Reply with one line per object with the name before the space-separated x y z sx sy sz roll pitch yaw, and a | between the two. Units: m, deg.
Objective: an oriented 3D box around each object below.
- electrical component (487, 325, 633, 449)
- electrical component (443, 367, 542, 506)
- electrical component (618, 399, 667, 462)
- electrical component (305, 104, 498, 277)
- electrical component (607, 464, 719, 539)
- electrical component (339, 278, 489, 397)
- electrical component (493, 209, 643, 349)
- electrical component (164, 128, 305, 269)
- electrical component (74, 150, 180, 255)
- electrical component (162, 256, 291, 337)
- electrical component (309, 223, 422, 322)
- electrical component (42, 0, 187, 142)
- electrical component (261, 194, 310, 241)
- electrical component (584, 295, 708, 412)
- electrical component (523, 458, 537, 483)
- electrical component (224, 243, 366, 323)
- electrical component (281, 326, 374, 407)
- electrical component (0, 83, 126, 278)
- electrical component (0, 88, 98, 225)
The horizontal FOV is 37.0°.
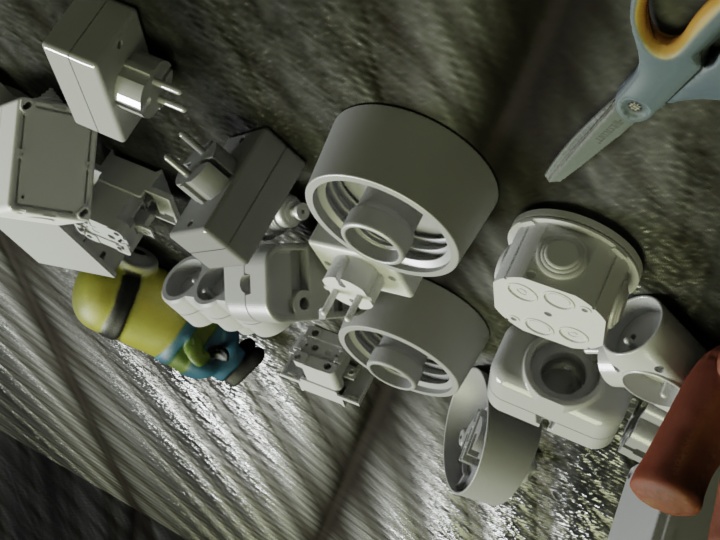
electrical component | 0.140 0.078 0.749 0.095 0.053 0.059 22 156 14
electrical component | 0.101 0.136 0.863 0.064 0.099 0.099 25 158 -9
electrical component | 0.215 0.109 0.728 0.057 0.058 0.078 26 157 11
electrical component | 0.020 -0.038 0.629 0.108 0.060 0.108 23 157 11
electrical component | 0.237 0.199 0.826 0.056 0.108 0.108 24 157 2
electrical component | 0.036 0.054 0.805 0.108 0.060 0.108 23 157 11
electrical component | 0.118 0.005 0.623 0.080 0.051 0.080 23 157 11
electrical component | -0.091 -0.056 0.683 0.076 0.083 0.047 41 154 -29
electrical component | -0.183 -0.050 0.824 0.081 0.063 0.042 22 155 13
electrical component | -0.100 0.030 0.914 0.138 0.052 0.073 5 148 44
electrical component | 0.000 0.000 0.709 0.066 0.076 0.047 13 153 31
electrical component | -0.140 -0.116 0.657 0.076 0.047 0.083 23 157 11
electrical component | -0.066 -0.040 0.745 0.078 0.040 0.040 2 146 44
electrical component | 0.176 0.056 0.674 0.077 0.044 0.079 41 154 -28
electrical component | 0.131 0.163 0.963 0.035 0.035 0.061 -2 141 50
electrical component | -0.047 0.008 0.761 0.095 0.053 0.059 -3 -178 -42
electrical component | -0.030 0.085 0.965 0.081 0.042 0.063 18 154 20
electrical component | -0.273 -0.077 0.870 0.105 0.060 0.186 9 151 38
electrical component | -0.232 -0.083 0.780 0.062 0.096 0.061 8 174 -39
